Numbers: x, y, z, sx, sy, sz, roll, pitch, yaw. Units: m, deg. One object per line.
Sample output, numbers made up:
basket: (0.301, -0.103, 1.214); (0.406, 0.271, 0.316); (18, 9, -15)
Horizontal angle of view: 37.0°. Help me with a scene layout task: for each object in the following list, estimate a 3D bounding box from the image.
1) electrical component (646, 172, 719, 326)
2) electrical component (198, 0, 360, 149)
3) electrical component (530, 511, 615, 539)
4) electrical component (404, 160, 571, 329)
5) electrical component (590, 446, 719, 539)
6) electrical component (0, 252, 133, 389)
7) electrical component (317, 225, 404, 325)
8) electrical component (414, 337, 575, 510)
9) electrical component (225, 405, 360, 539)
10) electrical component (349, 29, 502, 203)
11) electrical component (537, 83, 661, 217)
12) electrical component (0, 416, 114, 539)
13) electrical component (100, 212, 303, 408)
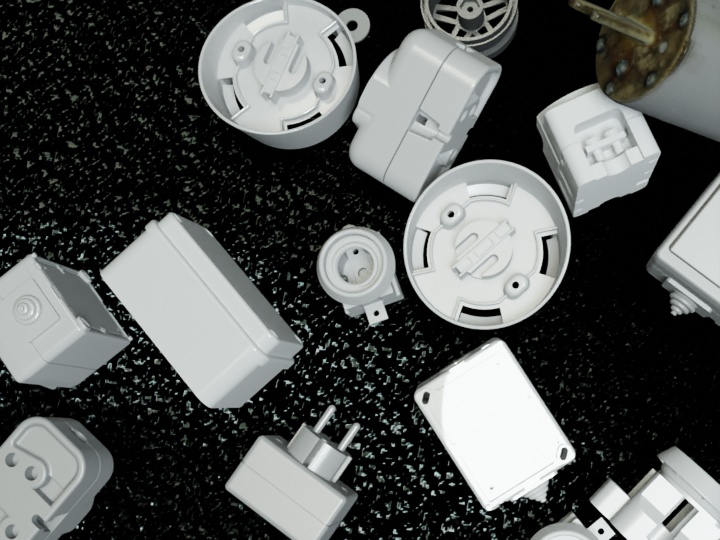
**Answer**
electrical component: (0.216, -0.012, 0.633); (0.062, 0.061, 0.096); (39, 89, 13)
electrical component: (-0.049, -0.126, 0.691); (0.099, 0.064, 0.099); (-1, 81, 9)
electrical component: (0.119, 0.169, 0.623); (0.066, 0.055, 0.048); (-40, 78, 1)
electrical component: (0.077, -0.012, 0.654); (0.099, 0.064, 0.099); (-1, 81, 9)
electrical component: (0.181, 0.139, 0.618); (0.078, 0.058, 0.057); (44, 93, 13)
electrical component: (-0.198, 0.035, 0.673); (0.061, 0.096, 0.061); (-38, 78, 2)
electrical component: (0.000, 0.000, 0.668); (0.048, 0.055, 0.066); (-20, 79, 5)
electrical component: (0.083, 0.095, 0.641); (0.062, 0.061, 0.096); (-33, 86, 3)
electrical component: (-0.030, 0.120, 0.659); (0.066, 0.047, 0.076); (34, 88, 12)
electrical component: (0.037, -0.098, 0.666); (0.059, 0.054, 0.095); (33, 112, 12)
electrical component: (0.140, -0.074, 0.640); (0.050, 0.089, 0.055); (-23, 78, 5)
electrical component: (-0.205, 0.140, 0.677); (0.054, 0.059, 0.095); (40, 89, 13)
electrical component: (-0.096, 0.025, 0.669); (0.057, 0.078, 0.113); (-42, 77, 4)
